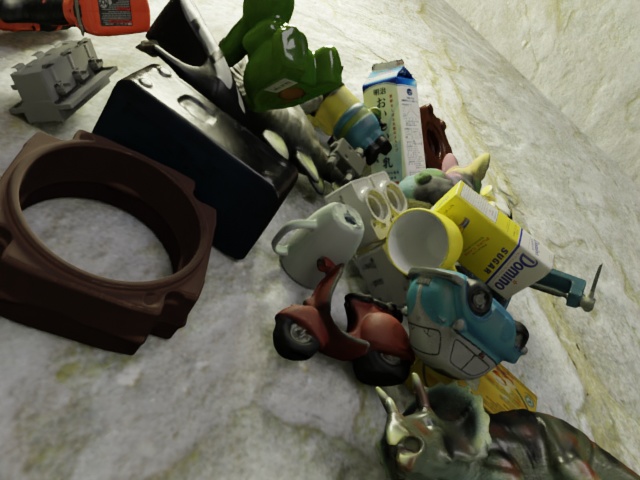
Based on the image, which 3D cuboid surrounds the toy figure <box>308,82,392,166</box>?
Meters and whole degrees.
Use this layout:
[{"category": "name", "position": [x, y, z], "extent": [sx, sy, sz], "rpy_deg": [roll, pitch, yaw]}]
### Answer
[{"category": "toy figure", "position": [0.046, -0.211, 0.914], "extent": [0.082, 0.089, 0.180], "rpy_deg": [-31, 68, -31]}]

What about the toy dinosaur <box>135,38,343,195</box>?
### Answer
[{"category": "toy dinosaur", "position": [-0.064, -0.162, 0.828], "extent": [0.471, 0.105, 0.199], "rpy_deg": [27, 44, -22]}]

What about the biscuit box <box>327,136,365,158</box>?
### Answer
[{"category": "biscuit box", "position": [0.096, -0.208, 1.054], "extent": [0.063, 0.059, 0.202], "rpy_deg": [46, 36, 9]}]

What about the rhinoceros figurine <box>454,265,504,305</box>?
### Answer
[{"category": "rhinoceros figurine", "position": [0.227, 0.118, 0.790], "extent": [0.190, 0.073, 0.112], "rpy_deg": [47, 44, -24]}]

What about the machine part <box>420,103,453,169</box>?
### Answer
[{"category": "machine part", "position": [0.216, -0.190, 1.094], "extent": [0.179, 0.056, 0.179], "rpy_deg": [25, 57, -47]}]

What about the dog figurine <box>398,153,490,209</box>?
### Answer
[{"category": "dog figurine", "position": [0.218, -0.090, 0.915], "extent": [0.191, 0.109, 0.219], "rpy_deg": [57, 49, -39]}]

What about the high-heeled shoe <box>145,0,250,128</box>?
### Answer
[{"category": "high-heeled shoe", "position": [-0.154, -0.244, 0.719], "extent": [0.145, 0.086, 0.249], "rpy_deg": [34, 28, -31]}]

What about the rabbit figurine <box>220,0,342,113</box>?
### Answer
[{"category": "rabbit figurine", "position": [-0.059, -0.266, 0.719], "extent": [0.121, 0.159, 0.170], "rpy_deg": [-2, 79, -43]}]

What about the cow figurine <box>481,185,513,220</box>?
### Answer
[{"category": "cow figurine", "position": [0.362, -0.033, 1.109], "extent": [0.098, 0.068, 0.167], "rpy_deg": [36, 36, -17]}]

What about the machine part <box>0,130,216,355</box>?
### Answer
[{"category": "machine part", "position": [-0.210, -0.005, 0.527], "extent": [0.201, 0.087, 0.201], "rpy_deg": [24, 39, -20]}]

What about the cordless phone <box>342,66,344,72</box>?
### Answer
[{"category": "cordless phone", "position": [-0.061, -0.334, 1.047], "extent": [0.184, 0.088, 0.146], "rpy_deg": [34, 35, 10]}]

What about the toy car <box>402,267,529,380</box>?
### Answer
[{"category": "toy car", "position": [0.156, 0.106, 0.619], "extent": [0.161, 0.109, 0.103], "rpy_deg": [41, 76, -24]}]

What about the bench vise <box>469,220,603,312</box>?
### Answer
[{"category": "bench vise", "position": [0.338, 0.055, 0.905], "extent": [0.241, 0.128, 0.223], "rpy_deg": [19, 34, 29]}]

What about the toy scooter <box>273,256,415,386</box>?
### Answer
[{"category": "toy scooter", "position": [0.035, 0.092, 0.646], "extent": [0.184, 0.075, 0.135], "rpy_deg": [21, 54, -19]}]

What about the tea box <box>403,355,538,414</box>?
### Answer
[{"category": "tea box", "position": [0.194, 0.193, 0.700], "extent": [0.169, 0.068, 0.098], "rpy_deg": [44, 37, 2]}]

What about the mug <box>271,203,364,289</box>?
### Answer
[{"category": "mug", "position": [-0.001, -0.002, 0.698], "extent": [0.109, 0.107, 0.081], "rpy_deg": [22, 38, -28]}]

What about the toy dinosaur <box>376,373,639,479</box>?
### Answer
[{"category": "toy dinosaur", "position": [0.224, 0.244, 0.579], "extent": [0.405, 0.131, 0.192], "rpy_deg": [9, 51, -21]}]

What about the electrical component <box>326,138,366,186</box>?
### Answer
[{"category": "electrical component", "position": [0.040, -0.124, 0.823], "extent": [0.063, 0.021, 0.094], "rpy_deg": [46, 41, -18]}]

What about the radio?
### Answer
[{"category": "radio", "position": [-0.148, -0.092, 0.638], "extent": [0.229, 0.131, 0.073], "rpy_deg": [35, 37, -7]}]
